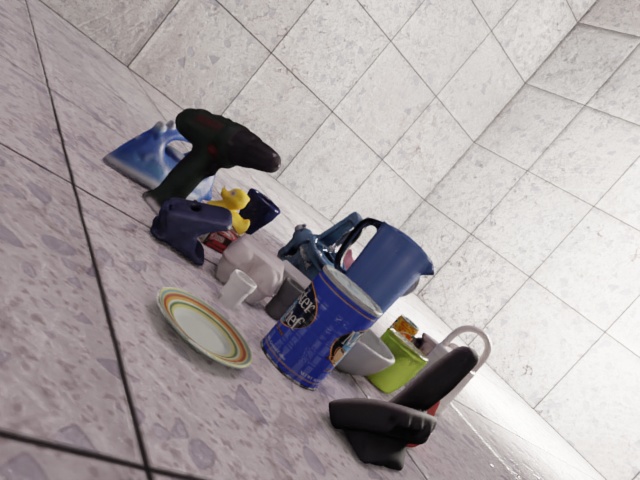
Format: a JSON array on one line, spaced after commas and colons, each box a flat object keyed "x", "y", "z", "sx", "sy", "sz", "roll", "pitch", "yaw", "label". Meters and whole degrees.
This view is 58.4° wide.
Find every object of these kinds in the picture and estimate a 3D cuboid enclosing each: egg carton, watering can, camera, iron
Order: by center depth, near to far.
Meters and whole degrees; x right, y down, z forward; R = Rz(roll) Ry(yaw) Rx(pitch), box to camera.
[{"x": -0.113, "y": 0.047, "z": 0.940, "sx": 0.107, "sy": 0.069, "sz": 0.150, "roll": 40, "pitch": 6, "yaw": -7, "label": "egg carton"}, {"x": -0.280, "y": -0.163, "z": 1.091, "sx": 0.118, "sy": 0.141, "sz": 0.259, "roll": 43, "pitch": 6, "yaw": 22, "label": "iron"}, {"x": 0.274, "y": 0.259, "z": 1.203, "sx": 0.101, "sy": 0.194, "sz": 0.172, "roll": 39, "pitch": 6, "yaw": -16, "label": "watering can"}, {"x": 0.221, "y": 0.256, "z": 1.348, "sx": 0.137, "sy": 0.100, "sz": 0.143, "roll": 41, "pitch": 6, "yaw": 5, "label": "camera"}]

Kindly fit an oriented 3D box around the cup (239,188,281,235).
[{"x": -0.152, "y": -0.061, "z": 1.364, "sx": 0.091, "sy": 0.095, "sz": 0.118, "roll": 41, "pitch": 6, "yaw": 9, "label": "cup"}]

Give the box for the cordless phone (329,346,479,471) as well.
[{"x": 0.113, "y": 0.192, "z": 0.727, "sx": 0.094, "sy": 0.185, "sz": 0.148, "roll": 45, "pitch": 7, "yaw": 37, "label": "cordless phone"}]

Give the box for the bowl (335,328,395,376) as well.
[{"x": 0.040, "y": 0.172, "z": 0.956, "sx": 0.167, "sy": 0.074, "sz": 0.167, "roll": 40, "pitch": 6, "yaw": -5, "label": "bowl"}]

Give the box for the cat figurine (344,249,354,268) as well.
[{"x": 0.042, "y": 0.064, "z": 1.552, "sx": 0.127, "sy": 0.117, "sz": 0.067, "roll": 43, "pitch": 6, "yaw": 22, "label": "cat figurine"}]

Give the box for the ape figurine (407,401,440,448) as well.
[{"x": 0.143, "y": 0.261, "z": 0.864, "sx": 0.076, "sy": 0.092, "sz": 0.078, "roll": 41, "pitch": 6, "yaw": 3, "label": "ape figurine"}]

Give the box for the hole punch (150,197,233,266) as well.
[{"x": -0.195, "y": -0.029, "z": 0.876, "sx": 0.101, "sy": 0.091, "sz": 0.108, "roll": 38, "pitch": 6, "yaw": -21, "label": "hole punch"}]

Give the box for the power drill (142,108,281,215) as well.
[{"x": -0.193, "y": -0.117, "z": 0.969, "sx": 0.229, "sy": 0.208, "sz": 0.076, "roll": 44, "pitch": 7, "yaw": 29, "label": "power drill"}]

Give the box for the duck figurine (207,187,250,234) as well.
[{"x": -0.188, "y": -0.069, "z": 1.246, "sx": 0.105, "sy": 0.086, "sz": 0.077, "roll": 39, "pitch": 6, "yaw": -11, "label": "duck figurine"}]

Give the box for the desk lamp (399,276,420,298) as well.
[{"x": 0.171, "y": 0.109, "z": 1.569, "sx": 0.118, "sy": 0.213, "sz": 0.203, "roll": 39, "pitch": 6, "yaw": -10, "label": "desk lamp"}]

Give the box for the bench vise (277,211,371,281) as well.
[{"x": 0.007, "y": 0.001, "z": 1.296, "sx": 0.206, "sy": 0.219, "sz": 0.122, "roll": 44, "pitch": 7, "yaw": 29, "label": "bench vise"}]
